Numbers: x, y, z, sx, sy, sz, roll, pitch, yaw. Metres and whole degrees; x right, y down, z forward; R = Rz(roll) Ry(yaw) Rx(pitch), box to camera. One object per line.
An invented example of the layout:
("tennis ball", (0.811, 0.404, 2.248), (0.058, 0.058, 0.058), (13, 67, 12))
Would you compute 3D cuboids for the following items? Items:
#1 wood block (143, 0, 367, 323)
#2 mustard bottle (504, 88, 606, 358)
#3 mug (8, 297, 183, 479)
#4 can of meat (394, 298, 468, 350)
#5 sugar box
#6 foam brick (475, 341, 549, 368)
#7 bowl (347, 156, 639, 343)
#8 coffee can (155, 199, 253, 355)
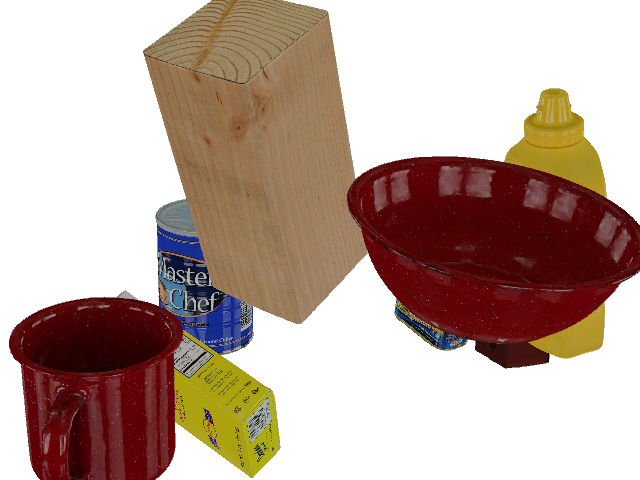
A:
("wood block", (-0.039, -0.055, 0.740), (0.090, 0.206, 0.090), (21, 50, 33))
("mustard bottle", (0.168, -0.017, 0.772), (0.058, 0.192, 0.096), (-13, 28, -15))
("mug", (-0.123, 0.092, 0.582), (0.093, 0.081, 0.117), (4, 23, 5))
("can of meat", (0.135, 0.068, 1.245), (0.057, 0.084, 0.102), (-19, 41, -33))
("sugar box", (-0.116, 0.124, 0.928), (0.176, 0.093, 0.048), (27, 54, 26))
("foam brick", (0.181, 0.073, 0.998), (0.051, 0.078, 0.053), (-7, 18, -26))
("bowl", (0.091, 0.009, 0.579), (0.162, 0.055, 0.162), (6, 26, -3))
("coffee can", (-0.121, 0.037, 1.127), (0.103, 0.140, 0.103), (2, 21, -1))
